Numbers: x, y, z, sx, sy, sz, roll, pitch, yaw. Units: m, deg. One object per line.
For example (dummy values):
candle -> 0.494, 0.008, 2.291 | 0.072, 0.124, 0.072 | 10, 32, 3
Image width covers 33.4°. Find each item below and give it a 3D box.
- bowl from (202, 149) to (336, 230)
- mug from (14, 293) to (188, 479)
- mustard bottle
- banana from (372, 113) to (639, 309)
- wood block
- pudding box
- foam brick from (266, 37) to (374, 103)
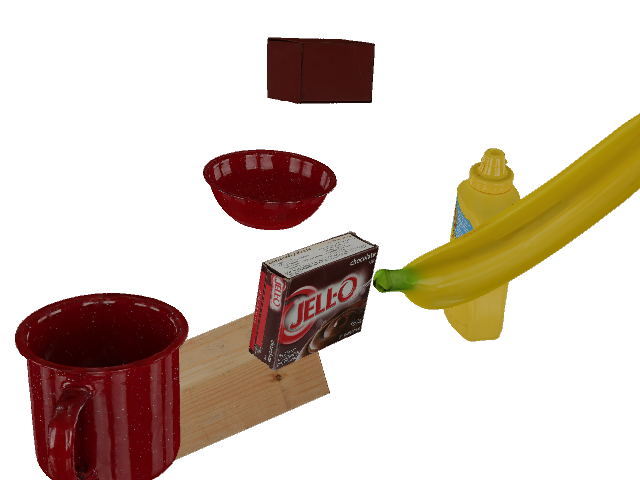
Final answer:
bowl -> -0.063, -0.056, 1.292 | 0.162, 0.055, 0.162 | 4, 26, -2
mug -> -0.121, 0.090, 0.584 | 0.093, 0.081, 0.117 | 4, 23, 5
mustard bottle -> 0.157, -0.002, 1.034 | 0.058, 0.192, 0.096 | -3, 35, -6
banana -> 0.121, -0.013, 0.583 | 0.198, 0.037, 0.069 | -32, -14, 0
wood block -> -0.107, 0.158, 1.199 | 0.206, 0.091, 0.090 | -21, 29, -11
pudding box -> -0.006, 0.049, 0.908 | 0.039, 0.090, 0.113 | 31, 35, 32
foam brick -> 0.000, -0.143, 0.901 | 0.078, 0.051, 0.053 | -6, 16, -34
